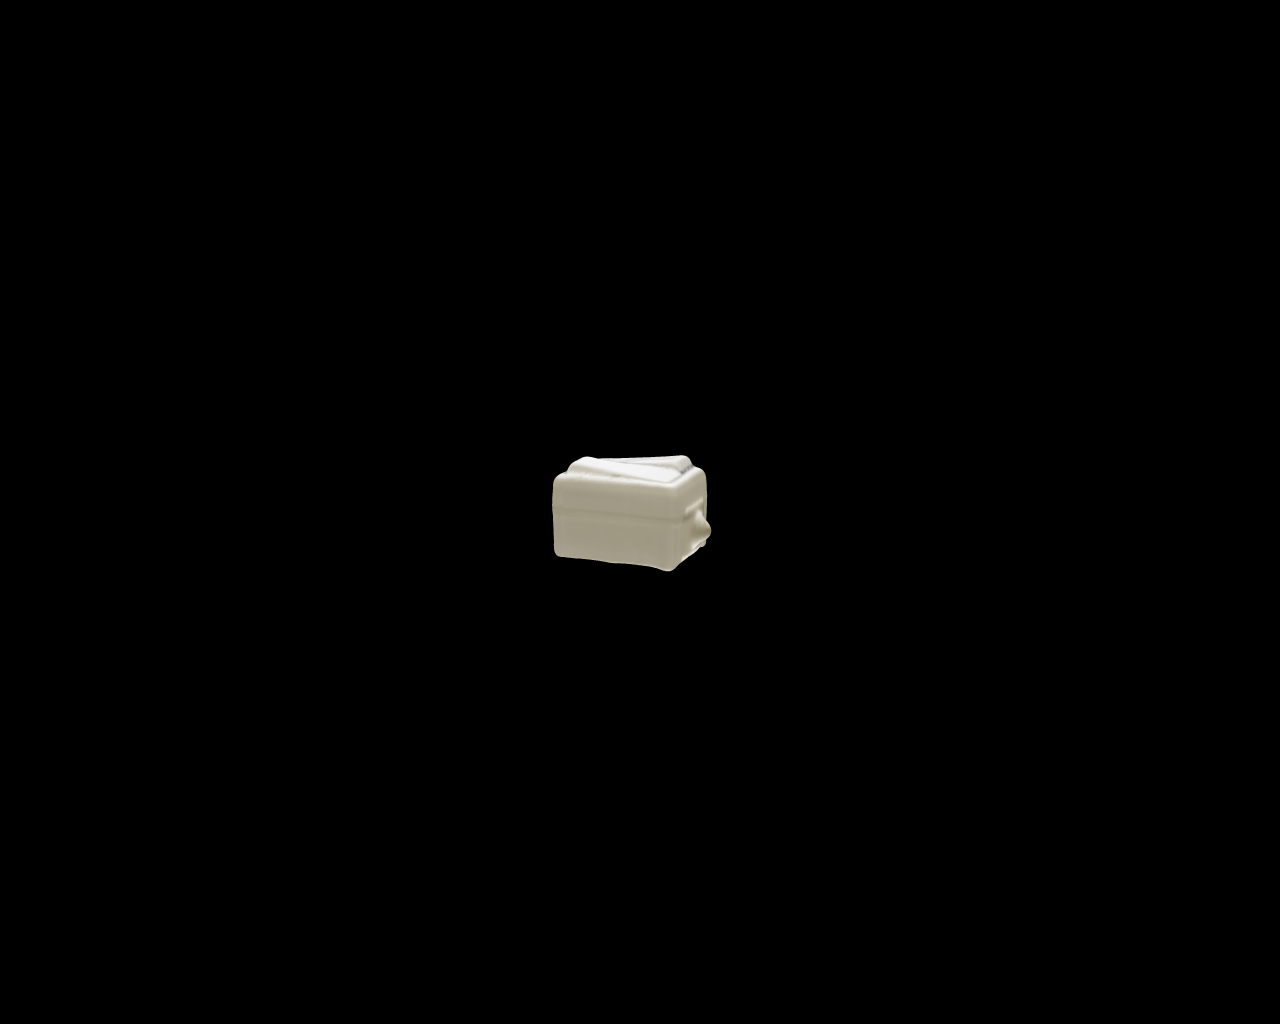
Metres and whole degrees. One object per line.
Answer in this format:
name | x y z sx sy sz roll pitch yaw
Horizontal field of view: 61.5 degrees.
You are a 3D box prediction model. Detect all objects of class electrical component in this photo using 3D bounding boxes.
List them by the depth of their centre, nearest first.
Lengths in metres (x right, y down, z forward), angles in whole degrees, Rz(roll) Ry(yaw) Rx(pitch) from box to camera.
electrical component | 0.001 -0.003 0.650 0.096 0.061 0.062 6 16 22
